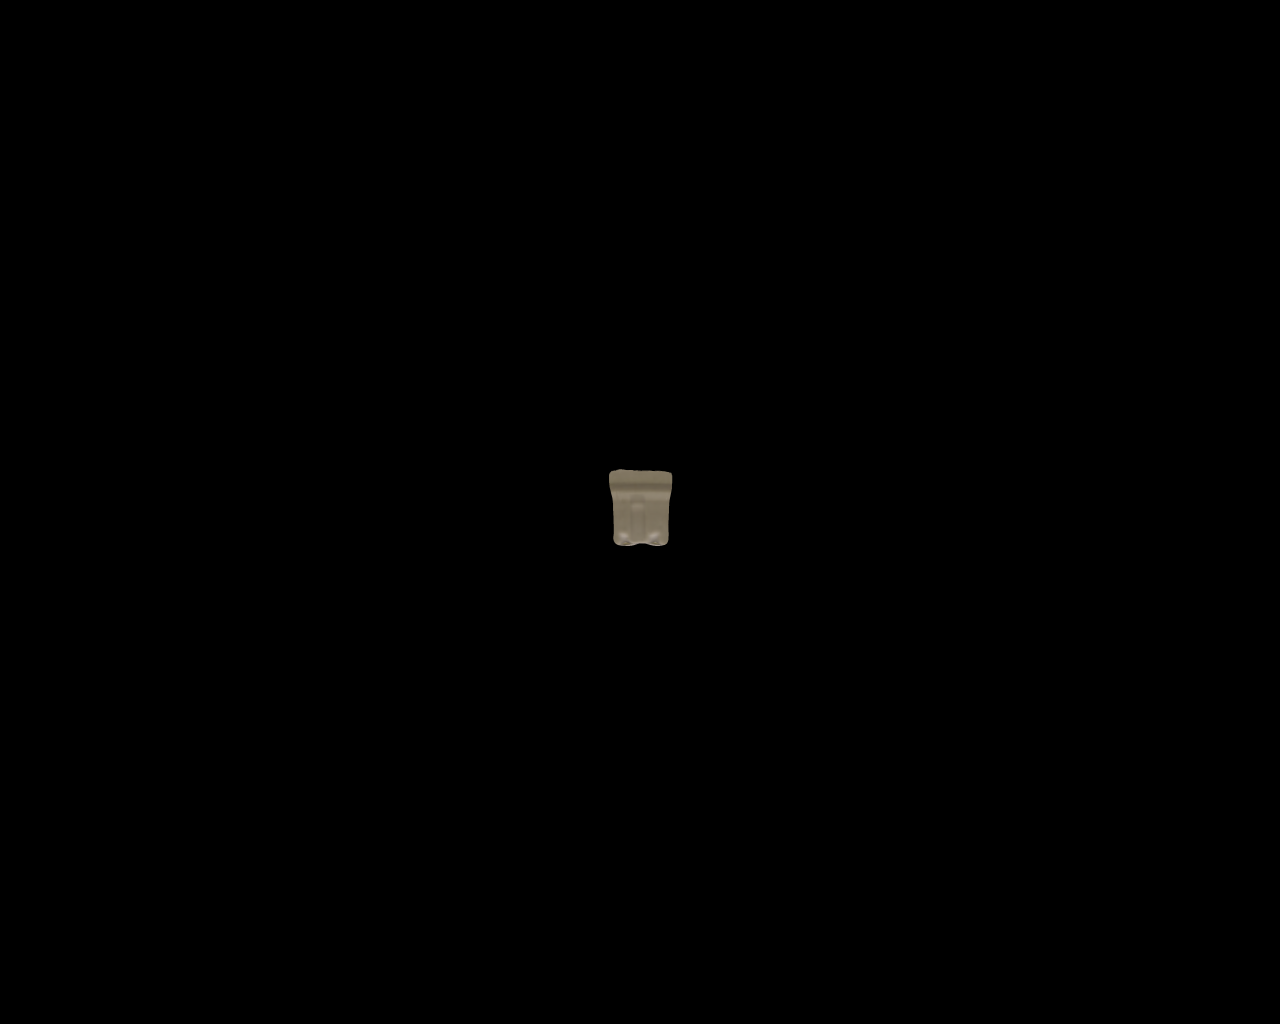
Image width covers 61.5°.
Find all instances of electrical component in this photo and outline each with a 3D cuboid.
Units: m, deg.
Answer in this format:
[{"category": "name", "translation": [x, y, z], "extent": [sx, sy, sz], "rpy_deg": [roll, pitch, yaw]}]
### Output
[{"category": "electrical component", "translation": [0.001, -0.003, 0.650], "extent": [0.040, 0.046, 0.040], "rpy_deg": [0, 0, 0]}]
